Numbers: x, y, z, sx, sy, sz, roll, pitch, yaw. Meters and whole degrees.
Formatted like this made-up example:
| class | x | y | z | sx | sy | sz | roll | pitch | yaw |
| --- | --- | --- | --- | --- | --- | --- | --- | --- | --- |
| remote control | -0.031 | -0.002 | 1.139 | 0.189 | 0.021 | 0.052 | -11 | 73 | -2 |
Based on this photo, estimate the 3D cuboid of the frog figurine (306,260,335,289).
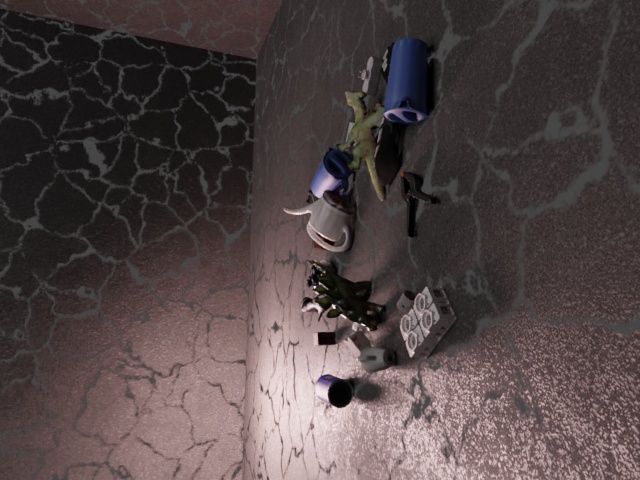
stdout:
| class | x | y | z | sx | sy | sz | roll | pitch | yaw |
| --- | --- | --- | --- | --- | --- | --- | --- | --- | --- |
| frog figurine | 0.013 | 0.154 | 2.183 | 0.158 | 0.122 | 0.139 | 33 | -128 | -71 |

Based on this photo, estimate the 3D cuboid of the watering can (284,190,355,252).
| class | x | y | z | sx | sy | sz | roll | pitch | yaw |
| --- | --- | --- | --- | --- | --- | --- | --- | --- | --- |
| watering can | 0.006 | -0.104 | 2.070 | 0.351 | 0.104 | 0.221 | 38 | 114 | 25 |

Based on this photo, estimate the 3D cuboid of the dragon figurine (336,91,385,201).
| class | x | y | z | sx | sy | sz | roll | pitch | yaw |
| --- | --- | --- | --- | --- | --- | --- | --- | --- | --- |
| dragon figurine | 0.186 | -0.363 | 1.807 | 0.238 | 0.123 | 0.417 | -54 | 55 | 41 |
